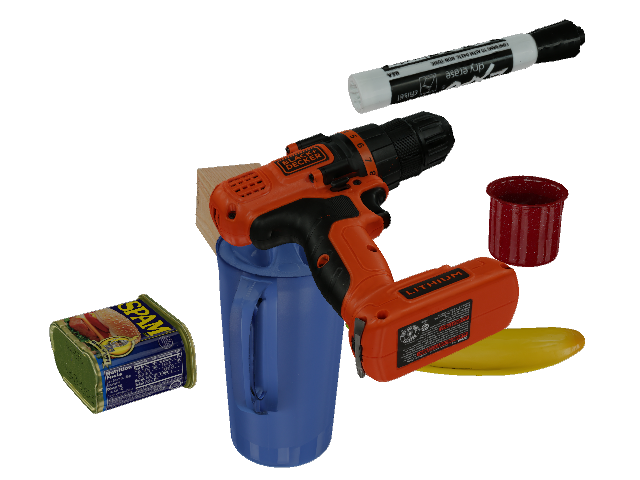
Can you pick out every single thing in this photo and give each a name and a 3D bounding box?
[{"bbox_3d":[-0.161,0.090,0.859,0.083,0.057,0.102,-15,26,-31],"label":"can of meat"},{"bbox_3d":[-0.086,-0.017,1.355,0.090,0.090,0.206,-7,28,-22],"label":"wood block"},{"bbox_3d":[0.043,-0.006,0.688,0.184,0.057,0.188,-23,44,-17],"label":"power drill"},{"bbox_3d":[0.246,-0.025,1.249,0.093,0.081,0.117,21,33,39],"label":"mug"},{"bbox_3d":[-0.043,0.110,1.077,0.149,0.243,0.145,-11,29,-23],"label":"pitcher"},{"bbox_3d":[0.115,0.082,0.860,0.198,0.037,0.069,5,28,7],"label":"banana"},{"bbox_3d":[0.072,-0.085,0.515,0.121,0.020,0.020,-16,4,-13],"label":"marker"}]
